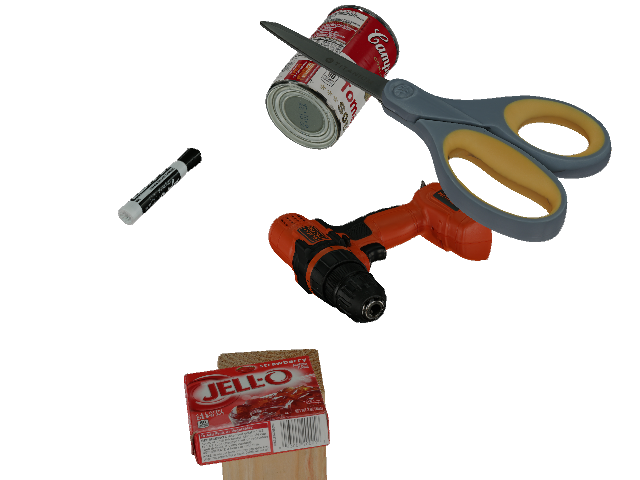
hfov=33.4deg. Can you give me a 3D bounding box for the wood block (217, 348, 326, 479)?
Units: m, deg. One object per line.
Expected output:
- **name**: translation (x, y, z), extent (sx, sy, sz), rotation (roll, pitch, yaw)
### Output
- **wood block**: translation (-0.041, 0.208, 0.937), extent (0.090, 0.206, 0.091), rotation (-3, 19, -4)

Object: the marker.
- **marker**: translation (-0.157, -0.056, 1.061), extent (0.020, 0.020, 0.121), rotation (0, 35, 37)

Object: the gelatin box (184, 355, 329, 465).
- **gelatin box**: translation (-0.044, 0.111, 0.707), extent (0.089, 0.030, 0.073), rotation (-7, 24, -7)

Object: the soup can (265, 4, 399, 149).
- **soup can**: translation (0.009, -0.130, 0.845), extent (0.069, 0.068, 0.102), rotation (0, 44, 43)

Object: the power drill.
- **power drill**: translation (0.065, 0.007, 1.007), extent (0.187, 0.057, 0.185), rotation (-14, 31, -23)

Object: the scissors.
- **scissors**: translation (0.061, -0.073, 0.534), extent (0.096, 0.016, 0.202), rotation (-25, 52, -22)
